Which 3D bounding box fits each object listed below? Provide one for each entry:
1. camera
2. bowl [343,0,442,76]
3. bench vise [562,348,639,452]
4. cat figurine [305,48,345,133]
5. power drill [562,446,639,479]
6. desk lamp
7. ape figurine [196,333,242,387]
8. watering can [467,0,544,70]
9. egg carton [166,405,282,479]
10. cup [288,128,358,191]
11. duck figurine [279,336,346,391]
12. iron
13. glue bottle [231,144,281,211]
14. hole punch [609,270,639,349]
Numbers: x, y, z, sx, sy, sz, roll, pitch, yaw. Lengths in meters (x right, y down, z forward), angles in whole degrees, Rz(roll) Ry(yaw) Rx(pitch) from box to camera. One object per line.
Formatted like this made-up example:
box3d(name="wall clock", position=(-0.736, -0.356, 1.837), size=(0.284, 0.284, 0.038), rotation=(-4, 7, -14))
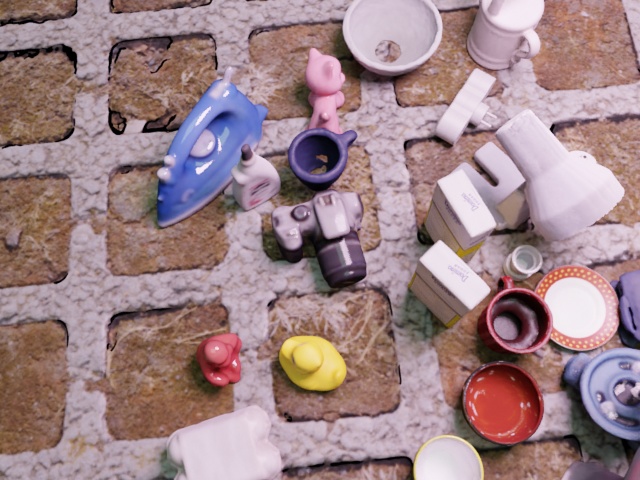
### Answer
box3d(name="camera", position=(0.008, 0.003, 0.865), size=(0.143, 0.101, 0.137), rotation=(-16, 73, -4))
box3d(name="bowl", position=(0.121, -0.345, 0.983), size=(0.167, 0.075, 0.167), rotation=(0, 73, 1))
box3d(name="bench vise", position=(0.440, 0.212, 0.733), size=(0.207, 0.220, 0.121), rotation=(25, 75, 8))
box3d(name="cat figurine", position=(0.007, -0.241, 0.930), size=(0.067, 0.118, 0.128), rotation=(1, 73, 1))
box3d(name="power drill", position=(0.359, 0.341, 0.701), size=(0.075, 0.208, 0.230), rotation=(34, 77, 11))
box3d(name="desk lamp", position=(0.303, -0.084, 0.828), size=(0.118, 0.213, 0.203), rotation=(-40, 76, -10))
box3d(name="ape figurine", position=(-0.145, 0.167, 0.822), size=(0.076, 0.092, 0.078), rotation=(33, 77, 10))
box3d(name="watering can", position=(0.302, -0.378, 0.927), size=(0.172, 0.194, 0.101), rotation=(41, 78, 12))
box3d(name="egg carton", position=(-0.133, 0.299, 0.794), size=(0.150, 0.069, 0.107), rotation=(-18, 74, -5))
box3d(name="cup", position=(0.008, -0.125, 0.907), size=(0.118, 0.095, 0.091), rotation=(-34, 75, -9))
box3d(name="duck figurine", position=(-0.012, 0.174, 0.821), size=(0.104, 0.086, 0.077), rotation=(27, 75, 9))
box3d(name="iron", position=(-0.191, -0.145, 0.892), size=(0.118, 0.141, 0.258), rotation=(29, 76, 9))
box3d(name="glue bottle", position=(-0.102, -0.101, 0.860), size=(0.078, 0.173, 0.037), rotation=(-36, 76, -9))
box3d(name="hole punch", position=(0.490, 0.096, 0.835), size=(0.101, 0.091, 0.108), rotation=(-6, 73, -1))
